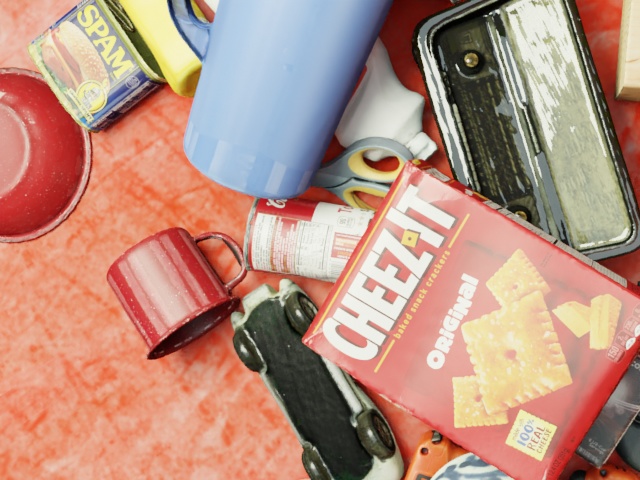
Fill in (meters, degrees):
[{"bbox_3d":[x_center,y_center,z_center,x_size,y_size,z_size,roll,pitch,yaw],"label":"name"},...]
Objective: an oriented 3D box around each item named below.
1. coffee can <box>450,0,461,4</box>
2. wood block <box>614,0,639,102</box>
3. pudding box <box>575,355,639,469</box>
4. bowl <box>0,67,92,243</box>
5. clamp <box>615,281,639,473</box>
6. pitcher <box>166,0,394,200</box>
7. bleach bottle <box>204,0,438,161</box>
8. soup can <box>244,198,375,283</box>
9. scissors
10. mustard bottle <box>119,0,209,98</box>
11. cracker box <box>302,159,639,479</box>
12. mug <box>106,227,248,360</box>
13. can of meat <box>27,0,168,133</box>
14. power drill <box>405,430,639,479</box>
[{"bbox_3d":[0.071,-0.267,0.856,0.140,0.102,0.103,29,96,9],"label":"coffee can"},{"bbox_3d":[0.337,-0.148,0.811,0.206,0.090,0.091,5,91,12],"label":"wood block"},{"bbox_3d":[0.196,0.108,0.834,0.113,0.039,0.090,33,100,16],"label":"pudding box"},{"bbox_3d":[-0.289,-0.078,0.952,0.162,0.055,0.162,0,90,11],"label":"bowl"},{"bbox_3d":[0.248,0.132,0.857,0.120,0.039,0.171,-28,82,21],"label":"clamp"},{"bbox_3d":[-0.030,-0.160,0.797,0.149,0.144,0.243,42,122,36],"label":"pitcher"},{"bbox_3d":[0.008,-0.162,0.890,0.251,0.068,0.103,46,105,6],"label":"bleach bottle"},{"bbox_3d":[-0.006,0.001,0.890,0.102,0.068,0.068,10,92,10],"label":"soup can"},{"bbox_3d":[-0.004,-0.067,0.891,0.202,0.016,0.096,22,139,9],"label":"scissors"},{"bbox_3d":[-0.145,-0.213,0.902,0.058,0.096,0.191,-34,84,10],"label":"mustard bottle"},{"bbox_3d":[0.119,0.062,0.794,0.214,0.072,0.164,32,100,11],"label":"cracker box"},{"bbox_3d":[-0.118,0.036,0.905,0.117,0.093,0.081,-33,79,-4],"label":"mug"},{"bbox_3d":[-0.193,-0.156,0.933,0.084,0.057,0.102,-35,83,12],"label":"can of meat"},{"bbox_3d":[0.149,0.248,0.868,0.188,0.057,0.184,19,90,8],"label":"power drill"}]
